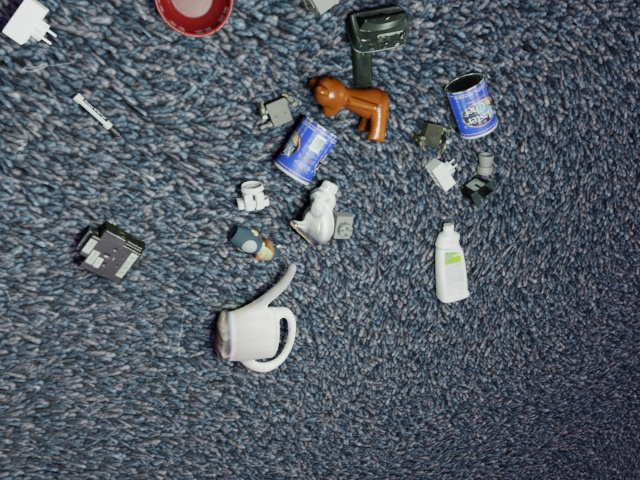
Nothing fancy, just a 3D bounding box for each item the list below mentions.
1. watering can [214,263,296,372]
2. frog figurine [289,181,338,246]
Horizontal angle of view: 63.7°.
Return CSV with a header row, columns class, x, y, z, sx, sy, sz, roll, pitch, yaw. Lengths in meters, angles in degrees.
class,x,y,z,sx,sy,sz,roll,pitch,yaw
watering can,-0.172,0.219,1.398,0.225,0.106,0.341,-2,114,-19
frog figurine,0.004,-0.067,1.337,0.160,0.124,0.135,-46,154,-6
